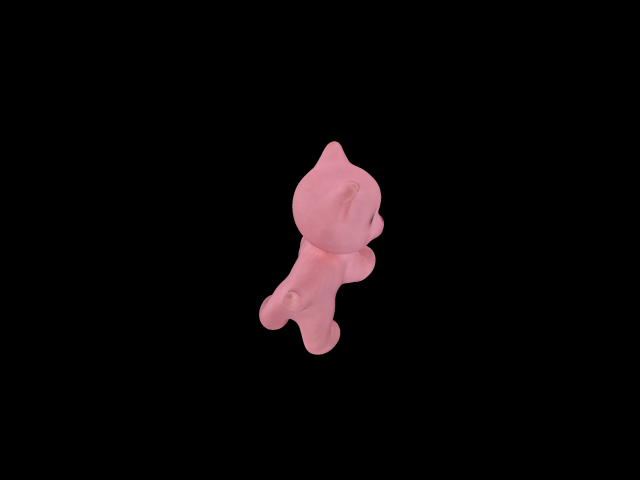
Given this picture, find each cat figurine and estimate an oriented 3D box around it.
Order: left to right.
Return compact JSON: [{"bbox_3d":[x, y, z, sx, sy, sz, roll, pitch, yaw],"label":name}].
[{"bbox_3d":[0.004,0.001,0.400,0.067,0.118,0.128,22,65,11],"label":"cat figurine"}]
